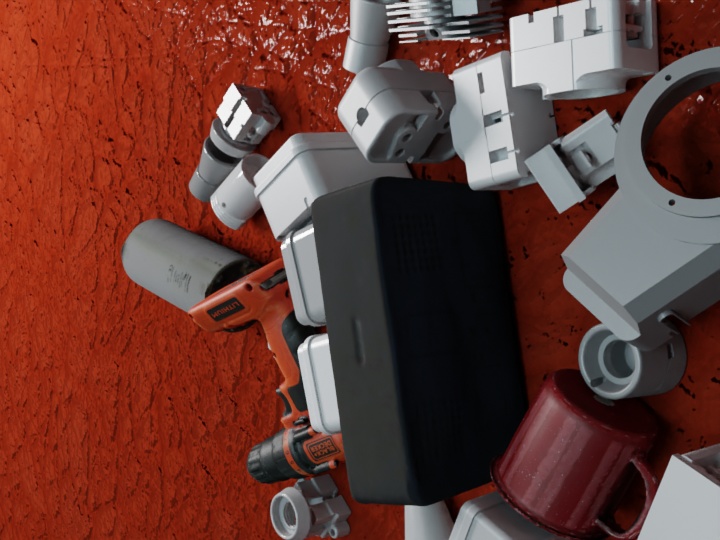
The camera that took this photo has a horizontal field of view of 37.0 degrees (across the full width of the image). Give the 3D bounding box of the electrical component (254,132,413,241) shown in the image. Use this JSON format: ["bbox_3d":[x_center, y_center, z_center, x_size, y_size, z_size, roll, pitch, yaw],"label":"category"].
[{"bbox_3d":[-0.020,-0.070,0.877,0.078,0.113,0.057,-40,66,44],"label":"electrical component"}]

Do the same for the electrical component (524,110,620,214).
[{"bbox_3d":[0.148,-0.074,0.710,0.064,0.081,0.042,-35,90,17],"label":"electrical component"}]

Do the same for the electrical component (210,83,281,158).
[{"bbox_3d":[-0.113,-0.141,1.031,0.055,0.048,0.066,-51,56,30],"label":"electrical component"}]

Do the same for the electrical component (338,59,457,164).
[{"bbox_3d":[0.034,-0.120,0.821,0.059,0.095,0.053,58,133,28],"label":"electrical component"}]

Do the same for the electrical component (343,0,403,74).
[{"bbox_3d":[0.008,-0.193,0.888,0.044,0.044,0.065,37,125,41],"label":"electrical component"}]

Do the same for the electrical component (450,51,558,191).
[{"bbox_3d":[0.103,-0.105,0.776,0.056,0.050,0.089,-12,84,49],"label":"electrical component"}]

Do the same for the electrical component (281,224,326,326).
[{"bbox_3d":[0.000,0.000,0.859,0.057,0.113,0.078,-24,75,45],"label":"electrical component"}]

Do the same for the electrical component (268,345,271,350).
[{"bbox_3d":[-0.064,0.069,0.994,0.048,0.048,0.062,13,112,48],"label":"electrical component"}]

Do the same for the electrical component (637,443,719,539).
[{"bbox_3d":[0.244,0.180,0.628,0.150,0.062,0.089,35,119,42],"label":"electrical component"}]

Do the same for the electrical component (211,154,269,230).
[{"bbox_3d":[-0.115,-0.072,1.040,0.081,0.043,0.043,-42,63,43],"label":"electrical component"}]

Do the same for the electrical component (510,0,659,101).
[{"bbox_3d":[0.149,-0.145,0.719,0.089,0.050,0.055,-1,92,49],"label":"electrical component"}]

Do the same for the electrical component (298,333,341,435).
[{"bbox_3d":[0.013,0.083,0.851,0.057,0.113,0.078,-19,79,45],"label":"electrical component"}]

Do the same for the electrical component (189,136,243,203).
[{"bbox_3d":[-0.146,-0.099,1.077,0.065,0.044,0.044,-54,55,43],"label":"electrical component"}]

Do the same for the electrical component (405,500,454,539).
[{"bbox_3d":[0.052,0.189,0.871,0.044,0.044,0.065,-28,67,47],"label":"electrical component"}]

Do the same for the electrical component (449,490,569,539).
[{"bbox_3d":[0.110,0.208,0.753,0.056,0.109,0.108,36,120,39],"label":"electrical component"}]

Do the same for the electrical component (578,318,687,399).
[{"bbox_3d":[0.177,0.057,0.706,0.055,0.047,0.055,6,98,49],"label":"electrical component"}]

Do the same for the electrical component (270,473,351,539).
[{"bbox_3d":[-0.047,0.218,0.978,0.066,0.055,0.048,56,131,30],"label":"electrical component"}]
